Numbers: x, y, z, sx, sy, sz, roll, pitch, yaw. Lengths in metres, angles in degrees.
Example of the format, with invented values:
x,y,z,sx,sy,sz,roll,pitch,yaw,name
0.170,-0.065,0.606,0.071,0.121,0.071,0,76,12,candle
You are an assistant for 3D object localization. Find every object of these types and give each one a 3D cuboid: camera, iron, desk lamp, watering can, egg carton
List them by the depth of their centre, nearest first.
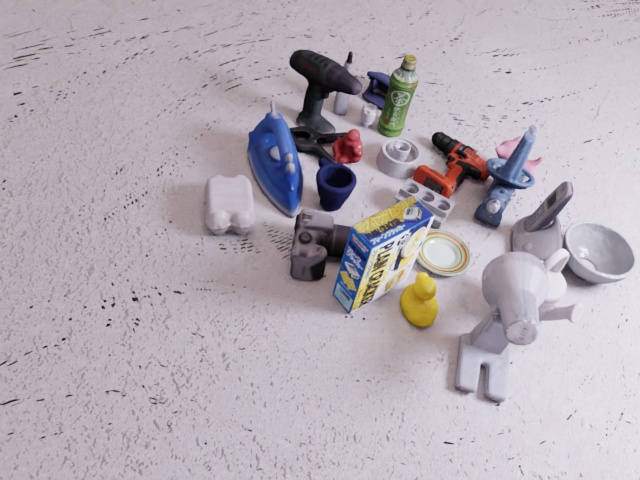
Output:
x,y,z,sx,sy,sz,roll,pitch,yaw,name
0.340,0.156,1.052,0.118,0.213,0.203,16,50,2,desk lamp
0.441,0.092,1.138,0.172,0.194,0.101,31,52,15,watering can
0.011,0.004,1.187,0.137,0.101,0.143,9,50,-4,camera
-0.197,-0.078,1.235,0.107,0.069,0.150,-2,51,-13,egg carton
-0.087,-0.190,1.302,0.119,0.141,0.258,-9,53,-18,iron

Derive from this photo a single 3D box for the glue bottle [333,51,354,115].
x,y,z,sx,sy,sz,roll,pitch,yaw,name
0.066,-0.418,1.501,0.037,0.173,0.078,7,50,-5,glue bottle

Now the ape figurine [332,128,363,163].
x,y,z,sx,sy,sz,roll,pitch,yaw,name
0.074,-0.234,1.403,0.077,0.092,0.076,37,54,19,ape figurine

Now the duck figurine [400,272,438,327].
x,y,z,sx,sy,sz,roll,pitch,yaw,name
0.206,0.114,1.144,0.077,0.086,0.104,4,50,-8,duck figurine

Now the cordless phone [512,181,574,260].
x,y,z,sx,sy,sz,roll,pitch,yaw,name
0.498,-0.031,1.257,0.094,0.185,0.147,12,49,-1,cordless phone

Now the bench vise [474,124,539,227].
x,y,z,sx,sy,sz,roll,pitch,yaw,name
0.446,-0.144,1.318,0.121,0.220,0.207,14,49,1,bench vise

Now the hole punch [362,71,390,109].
x,y,z,sx,sy,sz,roll,pitch,yaw,name
0.183,-0.429,1.587,0.108,0.091,0.101,35,53,18,hole punch

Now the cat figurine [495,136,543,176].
x,y,z,sx,sy,sz,roll,pitch,yaw,name
0.497,-0.206,1.447,0.127,0.118,0.067,18,50,4,cat figurine

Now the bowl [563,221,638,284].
x,y,z,sx,sy,sz,roll,pitch,yaw,name
0.618,0.040,1.295,0.167,0.075,0.167,6,50,-6,bowl

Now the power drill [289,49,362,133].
x,y,z,sx,sy,sz,roll,pitch,yaw,name
0.007,-0.359,1.417,0.076,0.208,0.229,-30,62,-30,power drill

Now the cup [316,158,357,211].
x,y,z,sx,sy,sz,roll,pitch,yaw,name
0.024,-0.121,1.297,0.092,0.095,0.117,-20,57,-25,cup
